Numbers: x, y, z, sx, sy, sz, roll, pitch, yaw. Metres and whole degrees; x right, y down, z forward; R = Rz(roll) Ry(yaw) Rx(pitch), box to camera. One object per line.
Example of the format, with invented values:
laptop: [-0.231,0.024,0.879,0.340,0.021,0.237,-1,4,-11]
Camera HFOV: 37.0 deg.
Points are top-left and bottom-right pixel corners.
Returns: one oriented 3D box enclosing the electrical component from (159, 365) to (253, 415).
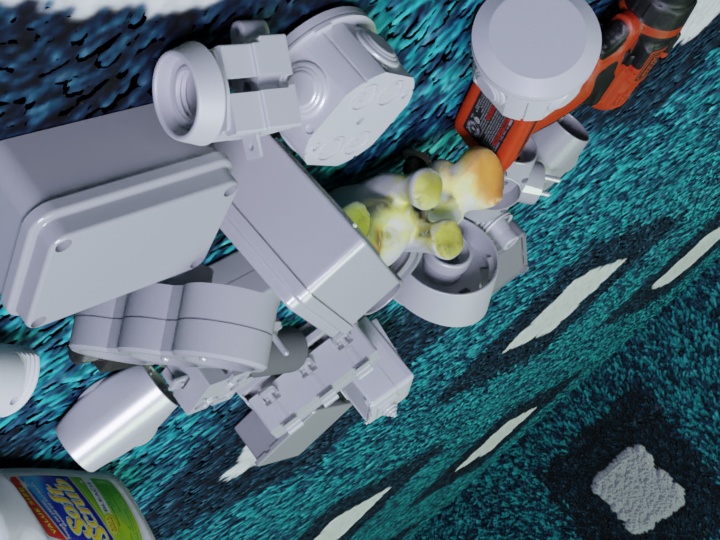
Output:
electrical component: [-0.117,0.067,0.777,0.066,0.055,0.048,-17,152,-51]

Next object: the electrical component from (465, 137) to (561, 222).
electrical component: [0.128,-0.076,0.895,0.079,0.044,0.077,11,141,-17]

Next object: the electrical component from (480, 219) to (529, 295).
electrical component: [0.118,-0.023,1.028,0.062,0.061,0.096,-37,155,-7]

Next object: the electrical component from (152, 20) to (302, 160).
electrical component: [-0.064,-0.085,0.510,0.055,0.066,0.048,-14,-175,-39]

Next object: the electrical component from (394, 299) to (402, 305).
electrical component: [0.051,0.006,0.992,0.040,0.040,0.046,-25,152,-38]

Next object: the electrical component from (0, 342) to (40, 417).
electrical component: [-0.210,0.061,0.595,0.043,0.043,0.081,-42,162,9]

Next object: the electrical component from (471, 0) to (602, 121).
electrical component: [0.110,-0.138,0.685,0.080,0.080,0.051,-36,167,-8]

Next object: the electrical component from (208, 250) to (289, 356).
electrical component: [-0.079,0.033,0.733,0.066,0.076,0.047,-29,160,-29]

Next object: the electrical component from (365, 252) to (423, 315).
electrical component: [0.000,0.000,0.837,0.108,0.060,0.108,-35,162,-13]

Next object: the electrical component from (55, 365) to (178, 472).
electrical component: [-0.172,0.108,0.787,0.077,0.044,0.079,-38,163,-3]

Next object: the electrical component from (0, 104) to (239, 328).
electrical component: [-0.124,-0.028,0.523,0.113,0.057,0.078,-23,157,-41]

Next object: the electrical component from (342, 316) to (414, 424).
electrical component: [0.013,0.101,1.052,0.061,0.096,0.061,-34,162,-18]

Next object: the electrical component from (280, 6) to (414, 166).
electrical component: [-0.015,-0.097,0.580,0.080,0.051,0.080,-35,162,-13]

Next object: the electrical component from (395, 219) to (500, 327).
electrical component: [0.070,0.001,0.923,0.099,0.099,0.064,-28,153,-31]

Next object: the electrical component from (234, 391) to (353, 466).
electrical component: [-0.068,0.147,1.086,0.100,0.048,0.100,-45,162,17]

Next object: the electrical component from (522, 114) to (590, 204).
electrical component: [0.167,-0.102,0.946,0.079,0.044,0.077,-14,150,-54]

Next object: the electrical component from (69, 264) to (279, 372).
electrical component: [-0.104,0.015,0.605,0.138,0.073,0.052,-1,165,38]

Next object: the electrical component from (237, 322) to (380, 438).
electrical component: [-0.046,0.091,0.966,0.121,0.063,0.078,-37,163,-6]

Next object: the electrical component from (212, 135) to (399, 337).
electrical component: [-0.038,-0.023,0.623,0.056,0.108,0.108,-42,163,1]

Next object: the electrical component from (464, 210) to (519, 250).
electrical component: [0.114,-0.046,0.949,0.048,0.062,0.048,-35,162,-13]
